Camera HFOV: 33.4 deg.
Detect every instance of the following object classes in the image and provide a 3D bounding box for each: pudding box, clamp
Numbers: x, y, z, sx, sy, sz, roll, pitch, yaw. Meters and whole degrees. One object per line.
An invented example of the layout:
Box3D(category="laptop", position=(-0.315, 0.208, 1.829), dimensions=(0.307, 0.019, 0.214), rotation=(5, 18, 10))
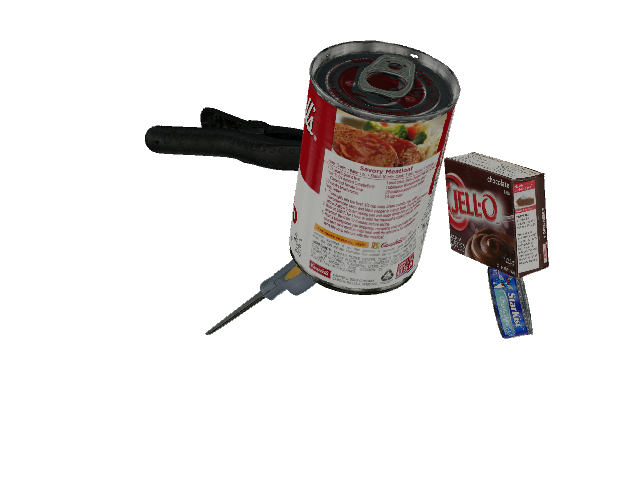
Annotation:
Box3D(category="pudding box", position=(0.155, -0.025, 0.950), dimensions=(0.039, 0.090, 0.114), rotation=(-16, 19, -23))
Box3D(category="clamp", position=(-0.071, -0.089, 0.976), dimensions=(0.172, 0.039, 0.120), rotation=(13, 27, 28))

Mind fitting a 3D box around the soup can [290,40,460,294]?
Box3D(category="soup can", position=(0.023, -0.033, 0.505), dimensions=(0.068, 0.102, 0.068), rotation=(5, 38, -4))

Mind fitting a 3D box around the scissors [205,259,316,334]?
Box3D(category="scissors", position=(-0.035, 0.039, 0.802), dimensions=(0.202, 0.016, 0.096), rotation=(-39, 8, 27))

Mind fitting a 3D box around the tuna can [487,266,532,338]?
Box3D(category="tuna can", position=(0.212, 0.066, 1.195), dimensions=(0.034, 0.086, 0.086), rotation=(-12, -3, 14))
